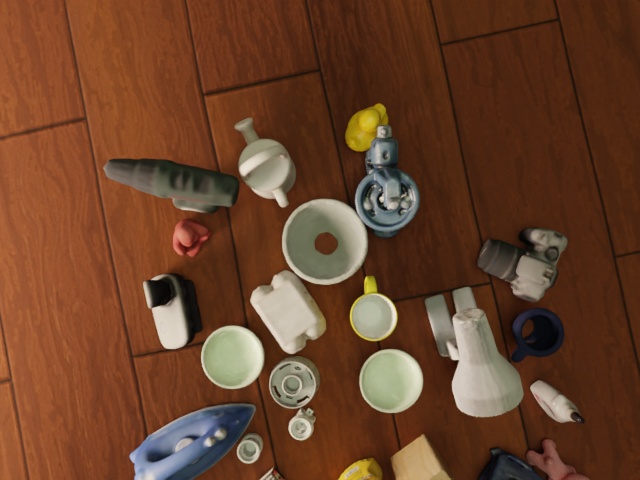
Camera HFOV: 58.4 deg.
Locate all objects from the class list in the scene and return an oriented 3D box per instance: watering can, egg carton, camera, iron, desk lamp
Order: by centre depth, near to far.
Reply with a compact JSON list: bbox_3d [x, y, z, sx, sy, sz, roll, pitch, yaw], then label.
[{"bbox_3d":[0.274,0.198,1.047,0.118,0.213,0.203,-17,87,1],"label":"desk lamp"},{"bbox_3d":[-0.108,-0.145,1.083,0.173,0.194,0.101,41,89,3],"label":"watering can"},{"bbox_3d":[-0.243,0.396,1.087,0.258,0.141,0.118,-32,87,0],"label":"iron"},{"bbox_3d":[0.387,0.034,1.108,0.137,0.101,0.143,22,88,3],"label":"camera"},{"bbox_3d":[-0.060,0.141,1.130,0.107,0.069,0.150,-36,87,0],"label":"egg carton"}]

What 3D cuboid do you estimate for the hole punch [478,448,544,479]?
[{"bbox_3d":[0.366,0.468,1.093,0.108,0.091,0.101,31,89,3],"label":"hole punch"}]

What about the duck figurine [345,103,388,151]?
[{"bbox_3d":[0.094,-0.227,1.135,0.077,0.086,0.104,42,89,3],"label":"duck figurine"}]

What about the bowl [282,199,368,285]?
[{"bbox_3d":[0.010,0.004,1.132,0.167,0.075,0.167,0,87,2],"label":"bowl"}]

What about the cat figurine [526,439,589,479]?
[{"bbox_3d":[0.464,0.452,1.077,0.067,0.118,0.128,-41,87,0],"label":"cat figurine"}]

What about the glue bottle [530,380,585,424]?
[{"bbox_3d":[0.446,0.310,1.057,0.037,0.173,0.078,-38,87,0],"label":"glue bottle"}]

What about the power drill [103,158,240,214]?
[{"bbox_3d":[-0.259,-0.101,1.077,0.229,0.208,0.076,8,87,2],"label":"power drill"}]

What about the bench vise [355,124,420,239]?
[{"bbox_3d":[0.113,-0.111,1.062,0.121,0.220,0.207,-20,87,1],"label":"bench vise"}]

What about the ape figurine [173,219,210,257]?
[{"bbox_3d":[-0.259,-0.008,1.131,0.078,0.092,0.076,-18,87,1],"label":"ape figurine"}]

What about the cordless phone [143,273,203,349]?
[{"bbox_3d":[-0.294,0.136,1.079,0.094,0.185,0.148,-17,87,1],"label":"cordless phone"}]

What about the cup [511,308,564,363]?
[{"bbox_3d":[0.401,0.185,1.103,0.091,0.095,0.118,40,89,3],"label":"cup"}]
